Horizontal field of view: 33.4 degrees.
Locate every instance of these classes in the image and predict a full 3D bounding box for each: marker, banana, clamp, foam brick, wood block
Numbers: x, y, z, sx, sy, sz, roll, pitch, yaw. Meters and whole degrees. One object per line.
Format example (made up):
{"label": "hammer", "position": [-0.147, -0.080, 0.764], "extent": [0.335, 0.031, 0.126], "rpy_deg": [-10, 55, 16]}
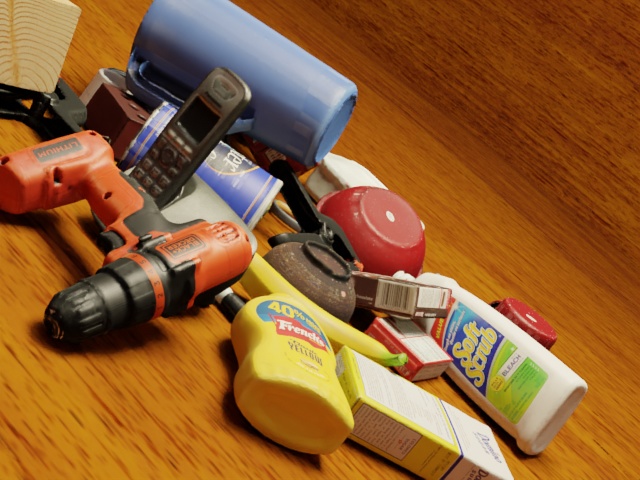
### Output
{"label": "marker", "position": [-0.105, 0.033, 0.983], "extent": [0.121, 0.020, 0.020], "rpy_deg": [44, 18, 25]}
{"label": "banana", "position": [-0.008, 0.070, 1.005], "extent": [0.198, 0.070, 0.037], "rpy_deg": [32, 47, 5]}
{"label": "clamp", "position": [-0.008, 0.001, 1.190], "extent": [0.171, 0.039, 0.120], "rpy_deg": [47, 38, -33]}
{"label": "foam brick", "position": [-0.212, -0.123, 1.144], "extent": [0.052, 0.051, 0.078], "rpy_deg": [19, 23, -47]}
{"label": "clamp", "position": [-0.270, -0.125, 1.055], "extent": [0.164, 0.036, 0.210], "rpy_deg": [30, 15, -9]}
{"label": "wood block", "position": [-0.336, -0.232, 1.058], "extent": [0.090, 0.091, 0.206], "rpy_deg": [7, 23, -47]}

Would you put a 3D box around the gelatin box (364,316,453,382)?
{"label": "gelatin box", "position": [0.094, 0.116, 1.141], "extent": [0.073, 0.030, 0.089], "rpy_deg": [44, 18, 22]}

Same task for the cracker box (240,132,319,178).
{"label": "cracker box", "position": [-0.096, -0.183, 1.359], "extent": [0.214, 0.072, 0.164], "rpy_deg": [57, 1, 15]}

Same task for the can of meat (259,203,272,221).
{"label": "can of meat", "position": [-0.109, -0.066, 1.189], "extent": [0.083, 0.057, 0.102], "rpy_deg": [26, 19, -38]}

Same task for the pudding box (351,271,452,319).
{"label": "pudding box", "position": [0.075, 0.059, 1.166], "extent": [0.114, 0.039, 0.089], "rpy_deg": [12, 3, 31]}

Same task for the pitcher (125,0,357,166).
{"label": "pitcher", "position": [-0.089, -0.179, 1.202], "extent": [0.243, 0.149, 0.145], "rpy_deg": [31, 5, 9]}

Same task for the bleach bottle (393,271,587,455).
{"label": "bleach bottle", "position": [0.168, 0.122, 1.189], "extent": [0.251, 0.102, 0.068], "rpy_deg": [38, 6, 31]}

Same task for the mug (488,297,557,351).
{"label": "mug", "position": [0.233, 0.119, 1.323], "extent": [0.093, 0.081, 0.117], "rpy_deg": [26, 19, -31]}

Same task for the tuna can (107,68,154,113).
{"label": "tuna can", "position": [-0.228, -0.169, 1.275], "extent": [0.086, 0.034, 0.086], "rpy_deg": [33, 16, -11]}

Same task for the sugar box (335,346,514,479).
{"label": "sugar box", "position": [0.085, 0.168, 0.950], "extent": [0.176, 0.048, 0.093], "rpy_deg": [34, 16, -20]}

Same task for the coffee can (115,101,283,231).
{"label": "coffee can", "position": [-0.122, -0.054, 1.044], "extent": [0.140, 0.103, 0.102], "rpy_deg": [35, 16, -5]}

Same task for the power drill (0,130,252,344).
{"label": "power drill", "position": [-0.173, -0.005, 0.830], "extent": [0.188, 0.057, 0.184], "rpy_deg": [39, 40, 26]}

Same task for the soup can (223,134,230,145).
{"label": "soup can", "position": [-0.154, -0.144, 1.297], "extent": [0.068, 0.068, 0.102], "rpy_deg": [26, 18, -31]}

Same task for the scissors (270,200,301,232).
{"label": "scissors", "position": [0.024, 0.007, 1.331], "extent": [0.201, 0.016, 0.096], "rpy_deg": [34, 16, -9]}

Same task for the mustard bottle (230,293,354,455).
{"label": "mustard bottle", "position": [-0.029, 0.096, 0.893], "extent": [0.096, 0.058, 0.191], "rpy_deg": [29, 17, -18]}

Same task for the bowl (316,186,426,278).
{"label": "bowl", "position": [0.074, -0.012, 1.311], "extent": [0.162, 0.055, 0.162], "rpy_deg": [22, 43, -22]}
